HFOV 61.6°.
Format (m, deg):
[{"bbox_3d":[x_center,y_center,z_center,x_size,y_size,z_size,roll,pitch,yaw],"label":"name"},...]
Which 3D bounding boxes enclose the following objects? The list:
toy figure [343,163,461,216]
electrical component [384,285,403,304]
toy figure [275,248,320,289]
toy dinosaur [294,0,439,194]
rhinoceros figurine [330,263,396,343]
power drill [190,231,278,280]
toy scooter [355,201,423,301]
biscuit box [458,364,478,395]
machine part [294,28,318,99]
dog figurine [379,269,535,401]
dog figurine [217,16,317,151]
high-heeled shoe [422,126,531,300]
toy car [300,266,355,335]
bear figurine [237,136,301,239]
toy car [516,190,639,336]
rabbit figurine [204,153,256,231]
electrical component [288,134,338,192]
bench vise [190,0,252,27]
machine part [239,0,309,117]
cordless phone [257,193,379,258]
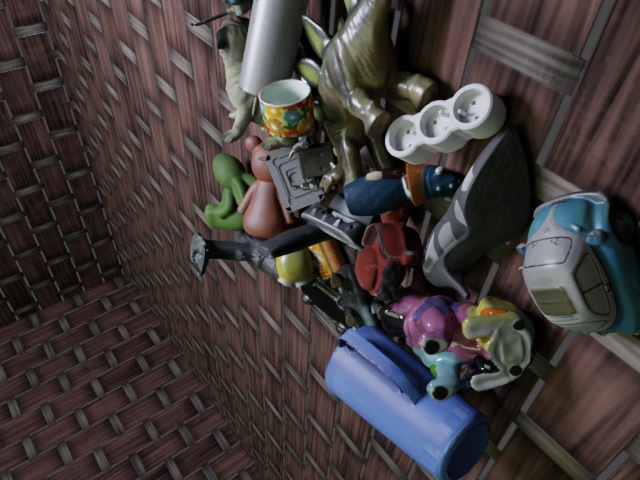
[{"bbox_3d":[0.110,-0.071,0.726,0.064,0.155,0.058,51,-150,-61],"label":"toy figure"},{"bbox_3d":[0.137,0.111,0.928,0.094,0.021,0.063,48,149,28],"label":"electrical component"},{"bbox_3d":[-0.055,0.037,1.076,0.180,0.082,0.089,-99,-17,-73],"label":"toy figure"},{"bbox_3d":[0.050,-0.221,0.705,0.199,0.105,0.471,54,150,20],"label":"toy dinosaur"},{"bbox_3d":[0.077,0.133,0.969,0.112,0.073,0.190,92,156,-80],"label":"rhinoceros figurine"},{"bbox_3d":[-0.179,0.037,1.224,0.232,0.207,0.085,47,133,49],"label":"power drill"},{"bbox_3d":[0.105,0.024,0.790,0.135,0.075,0.183,-105,24,-56],"label":"toy scooter"},{"bbox_3d":[0.191,0.244,0.906,0.059,0.063,0.202,57,152,15],"label":"biscuit box"},{"bbox_3d":[-0.028,-0.293,0.850,0.139,0.039,0.084,62,148,6],"label":"machine part"},{"bbox_3d":[0.186,0.114,0.774,0.219,0.192,0.108,-92,-16,-69],"label":"dog figurine"},{"bbox_3d":[-0.083,-0.256,0.879,0.121,0.172,0.190,-102,18,-44],"label":"dog figurine"},{"bbox_3d":[0.191,-0.038,0.691,0.145,0.086,0.248,-103,22,-62],"label":"high-heeled shoe"},{"bbox_3d":[0.022,0.121,1.101,0.202,0.056,0.073,35,135,40],"label":"toy car"},{"bbox_3d":[-0.098,-0.104,1.074,0.132,0.120,0.195,-28,-56,-78],"label":"bear figurine"},{"bbox_3d":[0.265,0.037,0.560,0.109,0.103,0.161,-15,98,63],"label":"toy car"},{"bbox_3d":[-0.193,-0.106,1.203,0.159,0.121,0.170,23,136,42],"label":"rabbit figurine"},{"bbox_3d":[-0.011,-0.128,0.910,0.045,0.078,0.102,-79,-15,-62],"label":"electrical component"},{"bbox_3d":[-0.135,-0.438,0.827,0.241,0.129,0.223,43,149,41],"label":"bench vise"},{"bbox_3d":[-0.066,-0.293,0.771,0.079,0.079,0.243,40,126,37],"label":"machine part"},{"bbox_3d":[-0.001,-0.002,0.895,0.147,0.184,0.088,29,133,48],"label":"cordless phone"}]
